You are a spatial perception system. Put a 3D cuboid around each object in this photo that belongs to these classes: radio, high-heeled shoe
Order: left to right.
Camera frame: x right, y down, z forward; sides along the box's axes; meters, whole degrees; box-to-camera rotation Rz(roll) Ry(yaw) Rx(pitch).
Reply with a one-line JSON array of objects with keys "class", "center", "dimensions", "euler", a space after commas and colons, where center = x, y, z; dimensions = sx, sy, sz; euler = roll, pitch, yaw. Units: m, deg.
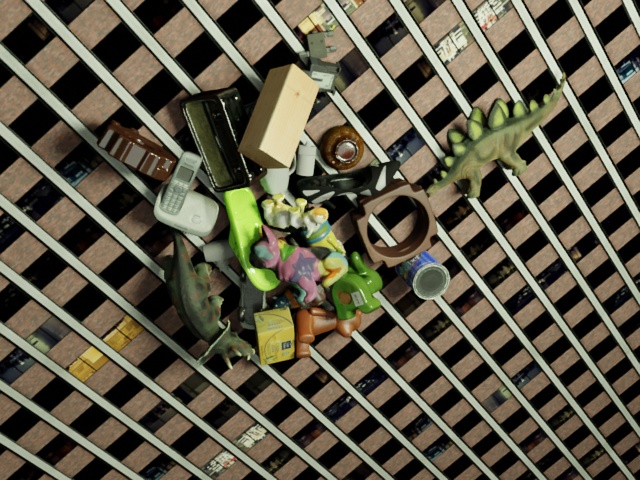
[{"class": "radio", "center": [-0.217, -0.228, 1.232], "dimensions": [0.073, 0.131, 0.229], "euler": [-44, 124, -45]}, {"class": "high-heeled shoe", "center": [0.066, -0.158, 1.331], "dimensions": [0.249, 0.086, 0.145], "euler": [-33, 135, 22]}]

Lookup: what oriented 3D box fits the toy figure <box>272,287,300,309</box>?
[{"class": "toy figure", "center": [-0.057, 0.146, 1.440], "dimensions": [0.154, 0.064, 0.057], "euler": [-34, 130, 0]}]

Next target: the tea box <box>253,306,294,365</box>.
[{"class": "tea box", "center": [-0.121, 0.256, 1.422], "dimensions": [0.098, 0.068, 0.169], "euler": [-11, 140, -10]}]

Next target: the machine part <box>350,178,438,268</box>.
[{"class": "machine part", "center": [0.194, -0.046, 1.419], "dimensions": [0.201, 0.087, 0.201], "euler": [-26, 114, -3]}]

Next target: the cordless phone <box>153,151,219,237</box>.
[{"class": "cordless phone", "center": [-0.297, -0.110, 1.268], "dimensions": [0.146, 0.089, 0.184], "euler": [23, 110, -19]}]

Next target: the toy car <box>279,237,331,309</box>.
[{"class": "toy car", "center": [-0.057, 0.083, 1.392], "dimensions": [0.089, 0.053, 0.202], "euler": [-35, 87, 3]}]

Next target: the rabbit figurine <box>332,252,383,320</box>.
[{"class": "rabbit figurine", "center": [0.099, 0.118, 1.436], "dimensions": [0.121, 0.170, 0.159], "euler": [-33, 85, 33]}]

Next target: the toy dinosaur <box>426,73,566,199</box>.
[{"class": "toy dinosaur", "center": [0.464, -0.257, 1.399], "dimensions": [0.471, 0.105, 0.198], "euler": [-32, 110, -5]}]

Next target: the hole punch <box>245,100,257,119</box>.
[{"class": "hole punch", "center": [-0.128, -0.280, 1.272], "dimensions": [0.116, 0.092, 0.142], "euler": [-35, 113, -31]}]

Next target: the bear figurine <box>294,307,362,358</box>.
[{"class": "bear figurine", "center": [0.029, 0.241, 1.464], "dimensions": [0.196, 0.132, 0.120], "euler": [3, 138, -10]}]

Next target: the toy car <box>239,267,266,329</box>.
[{"class": "toy car", "center": [-0.176, 0.141, 1.416], "dimensions": [0.073, 0.056, 0.201], "euler": [3, 107, -7]}]

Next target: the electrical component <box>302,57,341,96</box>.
[{"class": "electrical component", "center": [-0.016, -0.384, 1.260], "dimensions": [0.119, 0.048, 0.074], "euler": [2, 129, -12]}]

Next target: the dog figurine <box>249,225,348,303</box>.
[{"class": "dog figurine", "center": [-0.061, 0.037, 1.299], "dimensions": [0.191, 0.108, 0.219], "euler": [-39, 99, -10]}]

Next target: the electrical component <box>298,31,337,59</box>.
[{"class": "electrical component", "center": [-0.009, -0.457, 1.261], "dimensions": [0.094, 0.021, 0.063], "euler": [-14, 111, -7]}]

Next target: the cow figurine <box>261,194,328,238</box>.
[{"class": "cow figurine", "center": [-0.057, -0.047, 1.298], "dimensions": [0.168, 0.068, 0.098], "euler": [17, 127, 27]}]

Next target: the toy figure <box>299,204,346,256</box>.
[{"class": "toy figure", "center": [-0.004, -0.005, 1.391], "dimensions": [0.089, 0.082, 0.180], "euler": [-30, 118, 11]}]

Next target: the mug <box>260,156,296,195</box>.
[{"class": "mug", "center": [-0.107, -0.172, 1.316], "dimensions": [0.109, 0.081, 0.107], "euler": [-27, 127, -35]}]

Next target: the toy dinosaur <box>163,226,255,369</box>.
[{"class": "toy dinosaur", "center": [-0.305, 0.150, 1.316], "dimensions": [0.131, 0.192, 0.404], "euler": [-27, 114, -5]}]

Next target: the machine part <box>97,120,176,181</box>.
[{"class": "machine part", "center": [-0.401, -0.196, 1.185], "dimensions": [0.179, 0.179, 0.056], "euler": [30, 99, -21]}]
